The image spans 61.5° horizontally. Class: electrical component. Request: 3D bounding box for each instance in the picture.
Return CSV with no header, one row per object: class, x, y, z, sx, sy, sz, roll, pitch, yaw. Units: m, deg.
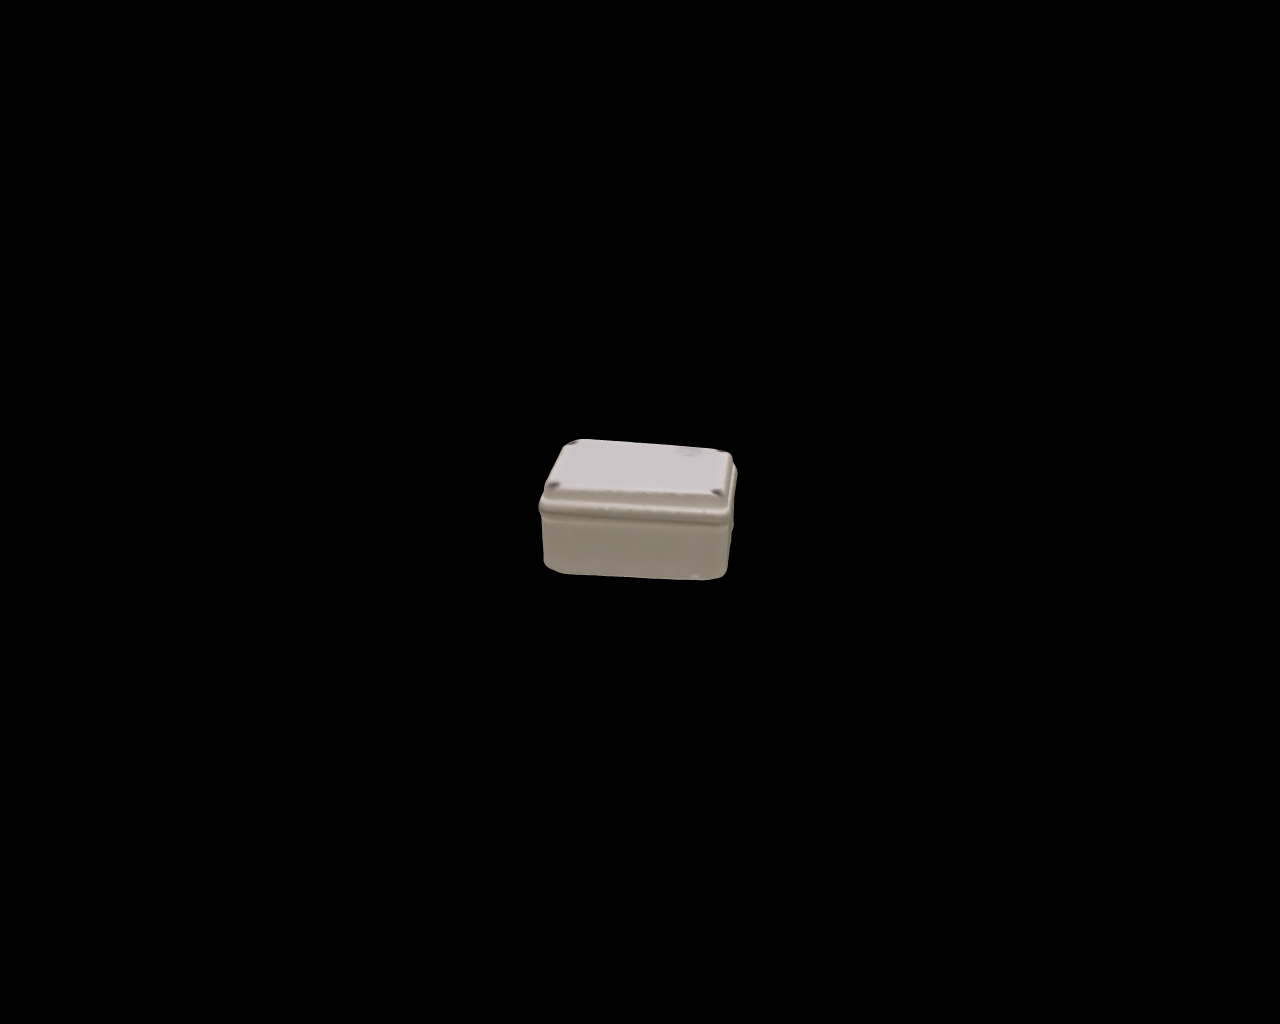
electrical component,0.001,-0.003,0.650,0.113,0.057,0.078,4,28,7
